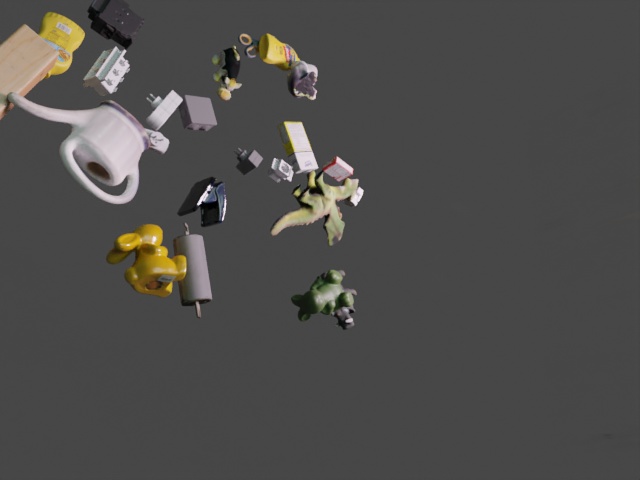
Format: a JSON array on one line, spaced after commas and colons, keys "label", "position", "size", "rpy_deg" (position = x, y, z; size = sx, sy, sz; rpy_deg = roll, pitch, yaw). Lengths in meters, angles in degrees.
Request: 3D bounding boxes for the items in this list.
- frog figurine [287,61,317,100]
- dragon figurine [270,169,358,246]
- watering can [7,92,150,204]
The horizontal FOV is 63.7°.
[{"label": "frog figurine", "position": [-0.067, -0.597, 1.886], "size": [0.122, 0.163, 0.134], "rpy_deg": [-21, -45, 7]}, {"label": "dragon figurine", "position": [0.005, -0.086, 1.701], "size": [0.121, 0.239, 0.418], "rpy_deg": [-8, 38, 49]}, {"label": "watering can", "position": [-0.528, -0.245, 1.196], "size": [0.103, 0.230, 0.341], "rpy_deg": [-7, -47, 29]}]
